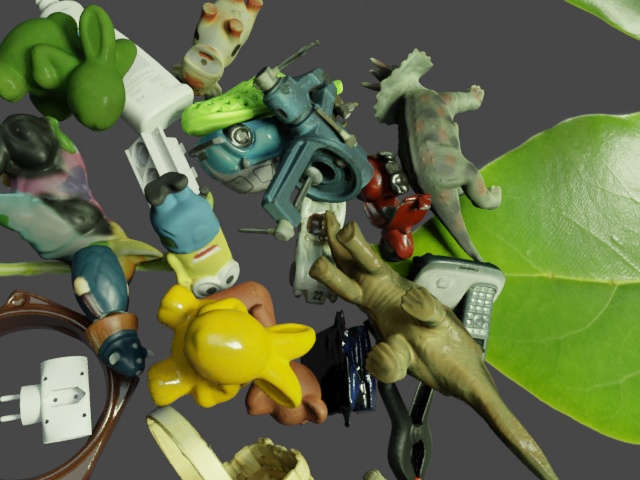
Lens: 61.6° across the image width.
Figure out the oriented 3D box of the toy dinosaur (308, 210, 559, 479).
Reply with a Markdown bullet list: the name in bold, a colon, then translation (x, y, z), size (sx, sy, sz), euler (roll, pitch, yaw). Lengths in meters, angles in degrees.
- **toy dinosaur**: translation (0.129, 0.119, 0.644), size (0.198, 0.105, 0.472), euler (30, 20, -49)

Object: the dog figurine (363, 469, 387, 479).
- **dog figurine**: translation (0.093, 0.336, 0.618), size (0.172, 0.190, 0.121), euler (-7, 72, -26)

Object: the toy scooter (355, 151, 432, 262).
- **toy scooter**: translation (0.114, -0.065, 0.822), size (0.075, 0.135, 0.184), euler (-12, 73, -24)

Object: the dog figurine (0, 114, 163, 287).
- **dog figurine**: translation (-0.294, -0.035, 0.662), size (0.219, 0.108, 0.191), euler (20, 80, -18)

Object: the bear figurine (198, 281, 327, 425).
- **bear figurine**: translation (-0.084, 0.156, 0.668), size (0.132, 0.120, 0.196), euler (-21, 83, -24)

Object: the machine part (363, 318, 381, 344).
- **machine part**: translation (0.130, 0.151, 0.789), size (0.084, 0.039, 0.139), euler (-42, 91, -18)

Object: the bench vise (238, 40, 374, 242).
- **bench vise**: translation (-0.022, -0.110, 0.711), size (0.223, 0.129, 0.240), euler (52, 48, -36)

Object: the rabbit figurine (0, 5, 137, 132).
- **rabbit figurine**: translation (-0.301, -0.205, 0.682), size (0.170, 0.121, 0.159), euler (35, 85, 20)

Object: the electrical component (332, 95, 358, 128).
- **electrical component**: translation (0.016, -0.187, 0.852), size (0.045, 0.102, 0.078), euler (37, 57, 1)

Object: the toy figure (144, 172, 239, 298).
- **toy figure**: translation (-0.157, -0.006, 0.673), size (0.082, 0.179, 0.089), euler (-17, 38, 4)

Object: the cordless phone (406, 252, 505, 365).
- **cordless phone**: translation (0.196, 0.118, 0.820), size (0.146, 0.089, 0.184), euler (9, 86, -16)

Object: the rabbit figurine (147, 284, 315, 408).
- **rabbit figurine**: translation (-0.090, 0.113, 0.523), size (0.162, 0.173, 0.122), euler (18, 70, -8)

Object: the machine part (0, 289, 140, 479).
- **machine part**: translation (-0.319, 0.171, 0.583), size (0.201, 0.087, 0.201), euler (28, 61, -11)

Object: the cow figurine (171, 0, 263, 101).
- **cow figurine**: translation (-0.163, -0.299, 0.830), size (0.085, 0.127, 0.195), euler (25, 48, -11)

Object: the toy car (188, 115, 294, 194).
- **toy car**: translation (-0.102, -0.119, 0.788), size (0.161, 0.109, 0.102), euler (-23, 101, -40)

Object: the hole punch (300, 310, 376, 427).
- **hole punch**: translation (0.039, 0.174, 0.711), size (0.092, 0.116, 0.142), euler (10, 66, -27)

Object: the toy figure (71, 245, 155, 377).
- **toy figure**: translation (-0.228, 0.080, 0.584), size (0.064, 0.058, 0.154), euler (-8, 65, -37)

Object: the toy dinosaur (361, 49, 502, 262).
- **toy dinosaur**: translation (0.181, -0.146, 0.874), size (0.192, 0.131, 0.405), euler (3, 66, -27)

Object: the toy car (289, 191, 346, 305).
- **toy car**: translation (-0.002, -0.002, 0.795), size (0.073, 0.056, 0.202), euler (11, 65, -17)
